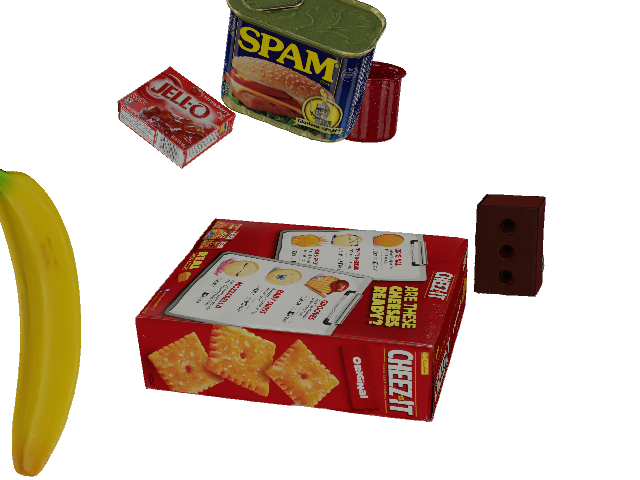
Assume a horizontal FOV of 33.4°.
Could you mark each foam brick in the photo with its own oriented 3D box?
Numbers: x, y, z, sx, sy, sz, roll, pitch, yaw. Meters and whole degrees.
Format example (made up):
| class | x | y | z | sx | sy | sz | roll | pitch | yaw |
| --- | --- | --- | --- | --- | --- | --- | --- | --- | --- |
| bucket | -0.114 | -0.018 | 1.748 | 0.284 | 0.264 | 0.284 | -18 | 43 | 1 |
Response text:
| class | x | y | z | sx | sy | sz | roll | pitch | yaw |
| --- | --- | --- | --- | --- | --- | --- | --- | --- | --- |
| foam brick | 0.159 | 0.004 | 0.896 | 0.053 | 0.078 | 0.051 | 3 | 15 | 17 |

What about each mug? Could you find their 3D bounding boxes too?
| class | x | y | z | sx | sy | sz | roll | pitch | yaw |
| --- | --- | --- | --- | --- | --- | --- | --- | --- | --- |
| mug | 0.061 | -0.171 | 1.300 | 0.093 | 0.081 | 0.117 | 17 | 26 | 30 |

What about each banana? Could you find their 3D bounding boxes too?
| class | x | y | z | sx | sy | sz | roll | pitch | yaw |
| --- | --- | --- | --- | --- | --- | --- | --- | --- | --- |
| banana | -0.174 | 0.041 | 0.646 | 0.037 | 0.198 | 0.069 | 6 | 19 | 34 |

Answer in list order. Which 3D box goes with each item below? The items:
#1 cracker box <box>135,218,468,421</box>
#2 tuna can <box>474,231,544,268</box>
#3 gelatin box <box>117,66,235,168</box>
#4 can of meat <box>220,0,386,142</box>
| class | x | y | z | sx | sy | sz | roll | pitch | yaw |
| --- | --- | --- | --- | --- | --- | --- | --- | --- | --- |
| cracker box | -0.007 | 0.054 | 0.800 | 0.214 | 0.072 | 0.164 | 5 | 28 | 15 |
| tuna can | 0.215 | 0.014 | 1.223 | 0.033 | 0.086 | 0.086 | -26 | 10 | -21 |
| gelatin box | -0.140 | -0.121 | 1.031 | 0.089 | 0.030 | 0.073 | 38 | 54 | 16 |
| can of meat | -0.015 | -0.121 | 0.716 | 0.102 | 0.084 | 0.057 | 22 | 48 | 8 |
